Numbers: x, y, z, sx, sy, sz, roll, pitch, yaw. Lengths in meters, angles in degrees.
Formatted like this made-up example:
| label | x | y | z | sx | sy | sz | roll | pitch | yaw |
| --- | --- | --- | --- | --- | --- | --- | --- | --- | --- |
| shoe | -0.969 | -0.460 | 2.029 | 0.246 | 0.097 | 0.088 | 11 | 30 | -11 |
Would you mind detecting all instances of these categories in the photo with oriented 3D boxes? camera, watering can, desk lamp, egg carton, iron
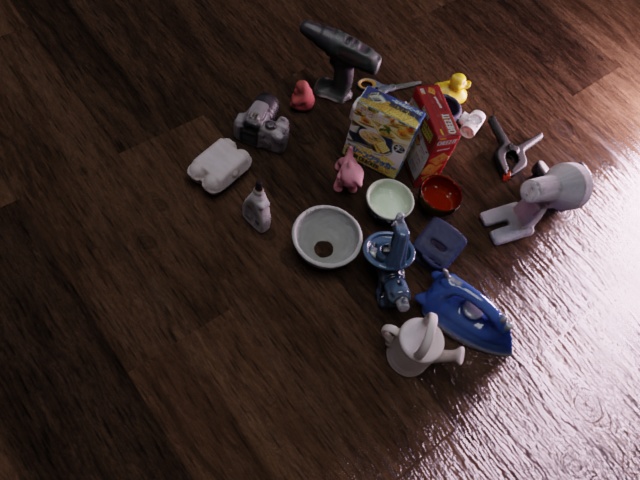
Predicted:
| label | x | y | z | sx | sy | sz | roll | pitch | yaw |
| --- | --- | --- | --- | --- | --- | --- | --- | --- | --- |
| camera | -0.139 | -0.318 | 1.489 | 0.143 | 0.101 | 0.137 | 19 | 61 | 1 |
| watering can | 0.219 | 0.217 | 1.213 | 0.173 | 0.194 | 0.101 | 3 | 62 | -8 |
| desk lamp | 0.539 | -0.094 | 1.422 | 0.203 | 0.213 | 0.118 | -17 | 66 | -17 |
| egg carton | -0.246 | -0.182 | 1.417 | 0.107 | 0.069 | 0.150 | 37 | 63 | 10 |
| iron | 0.351 | 0.162 | 1.296 | 0.258 | 0.141 | 0.119 | 36 | 62 | 10 |

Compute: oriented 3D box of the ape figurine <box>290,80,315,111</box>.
| label | x | y | z | sx | sy | sz | roll | pitch | yaw |
| --- | --- | --- | --- | --- | --- | --- | --- | --- | --- |
| ape figurine | -0.049 | -0.397 | 1.552 | 0.076 | 0.092 | 0.078 | 38 | 63 | 11 |

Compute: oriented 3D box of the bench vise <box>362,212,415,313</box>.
| label | x | y | z | sx | sy | sz | roll | pitch | yaw |
| --- | --- | --- | --- | --- | --- | --- | --- | --- | --- |
| bench vise | 0.178 | 0.046 | 1.283 | 0.122 | 0.220 | 0.207 | -24 | 68 | -20 |

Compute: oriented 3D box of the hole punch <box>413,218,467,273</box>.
| label | x | y | z | sx | sy | sz | roll | pitch | yaw |
| --- | --- | --- | --- | --- | --- | --- | --- | --- | --- |
| hole punch | 0.287 | 0.018 | 1.390 | 0.108 | 0.091 | 0.101 | 37 | 63 | 11 |

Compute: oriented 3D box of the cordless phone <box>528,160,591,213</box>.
| label | x | y | z | sx | sy | sz | roll | pitch | yaw |
| --- | --- | --- | --- | --- | --- | --- | --- | --- | --- |
| cordless phone | 0.630 | -0.166 | 1.493 | 0.094 | 0.185 | 0.147 | -21 | 67 | -19 |

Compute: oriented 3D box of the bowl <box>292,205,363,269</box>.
| label | x | y | z | sx | sy | sz | roll | pitch | yaw |
| --- | --- | --- | --- | --- | --- | --- | --- | --- | --- |
| bowl | 0.012 | 0.005 | 1.359 | 0.167 | 0.075 | 0.167 | 4 | 62 | -7 |

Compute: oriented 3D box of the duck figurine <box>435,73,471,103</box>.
| label | x | y | z | sx | sy | sz | roll | pitch | yaw |
| --- | --- | --- | --- | --- | --- | --- | --- | --- | --- |
| duck figurine | 0.385 | -0.446 | 1.656 | 0.104 | 0.086 | 0.077 | 8 | 61 | -5 |

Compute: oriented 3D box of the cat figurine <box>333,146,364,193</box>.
| label | x | y | z | sx | sy | sz | roll | pitch | yaw |
| --- | --- | --- | --- | --- | --- | --- | --- | --- | --- |
| cat figurine | 0.076 | -0.176 | 1.441 | 0.067 | 0.118 | 0.128 | 5 | 62 | -7 |

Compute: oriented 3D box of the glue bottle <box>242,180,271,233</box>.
| label | x | y | z | sx | sy | sz | roll | pitch | yaw |
| --- | --- | --- | --- | --- | --- | --- | --- | --- | --- |
| glue bottle | -0.143 | -0.085 | 1.324 | 0.037 | 0.173 | 0.078 | -38 | 74 | -24 |

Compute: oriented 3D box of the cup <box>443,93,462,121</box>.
| label | x | y | z | sx | sy | sz | roll | pitch | yaw |
| --- | --- | --- | --- | --- | --- | --- | --- | --- | --- |
| cup | 0.328 | -0.352 | 1.591 | 0.092 | 0.095 | 0.117 | -24 | 69 | -20 |

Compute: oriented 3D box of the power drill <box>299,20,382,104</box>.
| label | x | y | z | sx | sy | sz | roll | pitch | yaw |
| --- | --- | --- | --- | --- | --- | --- | --- | --- | --- |
| power drill | 0.043 | -0.474 | 1.541 | 0.229 | 0.208 | 0.075 | 17 | 61 | 0 |
